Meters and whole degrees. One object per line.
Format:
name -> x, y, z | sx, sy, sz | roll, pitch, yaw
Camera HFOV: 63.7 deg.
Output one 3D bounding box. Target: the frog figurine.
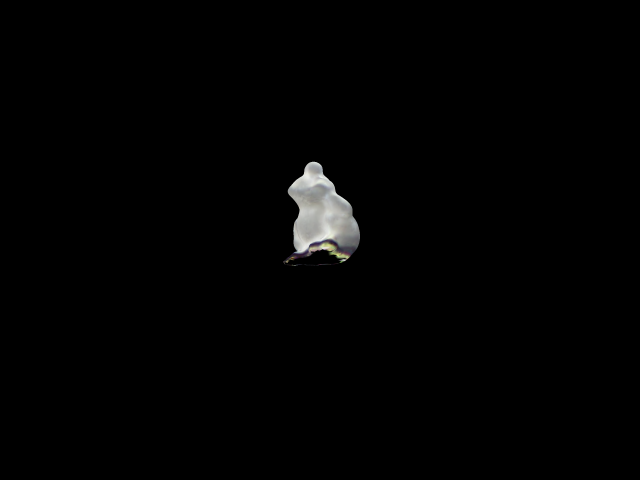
frog figurine -> 0.003, -0.043, 0.850 | 0.122, 0.162, 0.135 | 7, -22, -18
